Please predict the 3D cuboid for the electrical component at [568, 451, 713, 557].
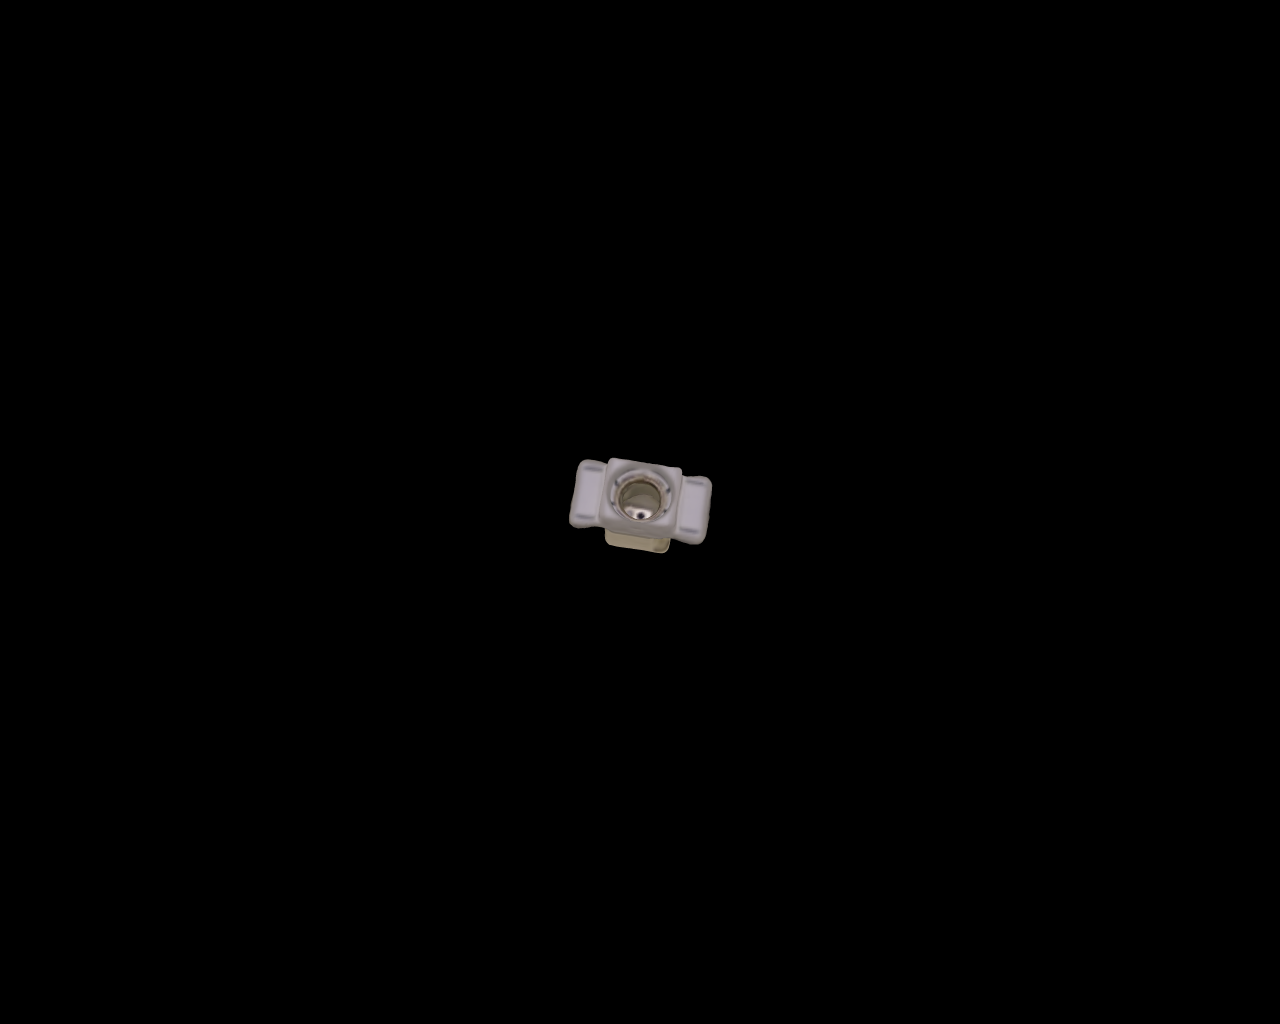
[{"bbox_3d":[0.001,-0.003,0.650,0.081,0.042,0.063,10,-19,3],"label":"electrical component"}]
